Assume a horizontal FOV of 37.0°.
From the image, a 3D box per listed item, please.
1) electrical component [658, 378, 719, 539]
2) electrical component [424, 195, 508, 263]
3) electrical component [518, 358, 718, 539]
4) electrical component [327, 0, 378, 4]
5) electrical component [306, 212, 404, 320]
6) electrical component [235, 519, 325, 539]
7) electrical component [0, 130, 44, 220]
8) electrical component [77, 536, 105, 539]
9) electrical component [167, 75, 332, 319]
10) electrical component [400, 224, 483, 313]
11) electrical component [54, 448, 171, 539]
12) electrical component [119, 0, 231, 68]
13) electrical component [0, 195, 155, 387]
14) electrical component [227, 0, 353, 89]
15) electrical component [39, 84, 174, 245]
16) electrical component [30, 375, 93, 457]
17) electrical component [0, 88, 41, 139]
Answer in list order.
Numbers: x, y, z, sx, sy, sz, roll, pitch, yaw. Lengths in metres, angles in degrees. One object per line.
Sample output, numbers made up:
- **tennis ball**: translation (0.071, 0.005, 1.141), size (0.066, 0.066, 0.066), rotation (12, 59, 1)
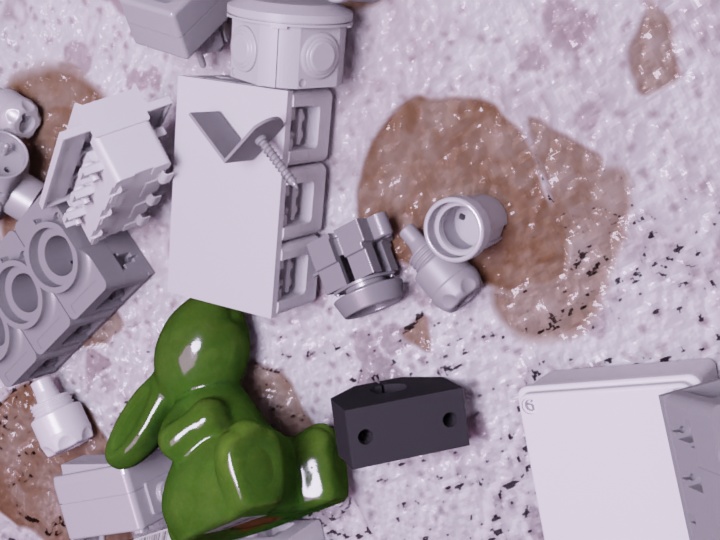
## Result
- **electrical component**: translation (0.236, 0.145, 0.561), size (0.105, 0.060, 0.186), rotation (-14, 93, -11)
- **electrical component**: translation (0.067, -0.028, 0.667), size (0.040, 0.046, 0.040), rotation (6, 103, 29)
- **electrical component**: translation (0.159, 0.113, 0.634), size (0.109, 0.056, 0.108), rotation (-8, 95, 31)
- **electrical component**: translation (-0.010, -0.230, 0.666), size (0.078, 0.057, 0.113), rotation (-35, 81, 30)
- **electrical component**: translation (0.000, 0.000, 0.712), size (0.066, 0.048, 0.055), rotation (-26, 78, 31)
- **electrical component**: translation (-0.049, 0.231, 0.782), size (0.056, 0.050, 0.089), rotation (-9, 95, 31)
- **electrical component**: translation (-0.278, -0.063, 0.857), size (0.079, 0.044, 0.077), rotation (32, 144, -11)
- **electrical component**: translation (-0.216, 0.259, 0.890), size (0.064, 0.042, 0.081), rotation (7, 103, 27)
- **electrical component**: translation (-0.074, -0.053, 0.735), size (0.089, 0.062, 0.150), rotation (13, 106, 28)
- **electrical component**: translation (0.049, -0.004, 0.689), size (0.061, 0.035, 0.035), rotation (50, 119, 15)
- **electrical component**: translation (-0.182, 0.169, 0.841), size (0.096, 0.062, 0.061), rotation (-15, 92, 31)
- **electrical component**: translation (-0.110, -0.173, 0.732), size (0.047, 0.083, 0.075), rotation (21, 148, 25)
- **electrical component**: translation (-0.247, 0.014, 0.849), size (0.150, 0.062, 0.089), rotation (-41, 79, 30)
- **electrical component**: translation (-0.046, -0.148, 0.691), size (0.080, 0.080, 0.051), rotation (15, 112, 27)
- **electrical component**: translation (-0.174, -0.068, 0.750), size (0.063, 0.079, 0.121), rotation (61, 152, 7)
- **electrical component**: translation (-0.249, 0.118, 0.881), size (0.043, 0.043, 0.062), rotation (-30, 83, 31)
- **electrical component**: translation (-0.286, -0.129, 0.860), size (0.061, 0.035, 0.035), rotation (33, 114, 24)
